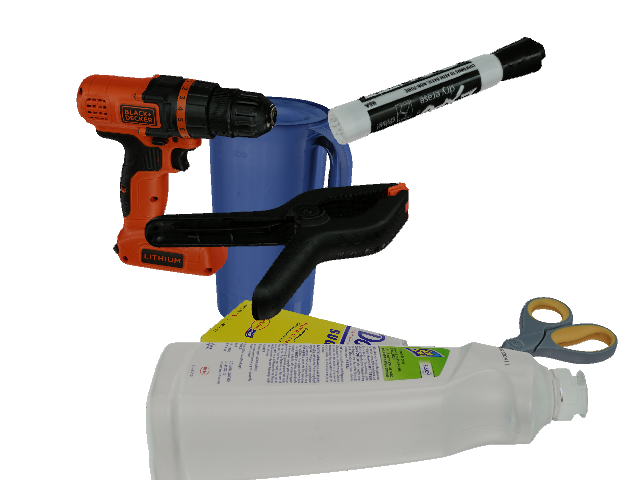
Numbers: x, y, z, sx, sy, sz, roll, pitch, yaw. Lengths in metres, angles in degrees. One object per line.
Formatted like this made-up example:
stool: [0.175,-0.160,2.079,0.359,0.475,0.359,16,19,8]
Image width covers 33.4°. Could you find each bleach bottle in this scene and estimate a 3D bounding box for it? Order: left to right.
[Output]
bleach bottle: [0.030,0.097,0.626,0.251,0.068,0.102,-2,18,1]

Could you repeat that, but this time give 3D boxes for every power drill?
power drill: [-0.127,-0.061,0.984,0.184,0.188,0.057,8,31,15]

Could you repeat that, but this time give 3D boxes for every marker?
marker: [0.061,-0.077,0.541,0.121,0.020,0.020,-22,6,-16]

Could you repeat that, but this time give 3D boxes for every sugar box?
sugar box: [-0.015,0.108,1.001,0.176,0.048,0.093,10,25,22]

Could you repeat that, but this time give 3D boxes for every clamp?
clamp: [-0.021,-0.009,0.830,0.209,0.036,0.165,-23,35,-38]

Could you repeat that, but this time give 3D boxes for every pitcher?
pitcher: [-0.050,-0.029,1.162,0.145,0.243,0.149,-1,20,-8]

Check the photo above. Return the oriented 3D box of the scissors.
scissors: [0.165,0.083,0.927,0.201,0.016,0.096,-1,31,-23]
